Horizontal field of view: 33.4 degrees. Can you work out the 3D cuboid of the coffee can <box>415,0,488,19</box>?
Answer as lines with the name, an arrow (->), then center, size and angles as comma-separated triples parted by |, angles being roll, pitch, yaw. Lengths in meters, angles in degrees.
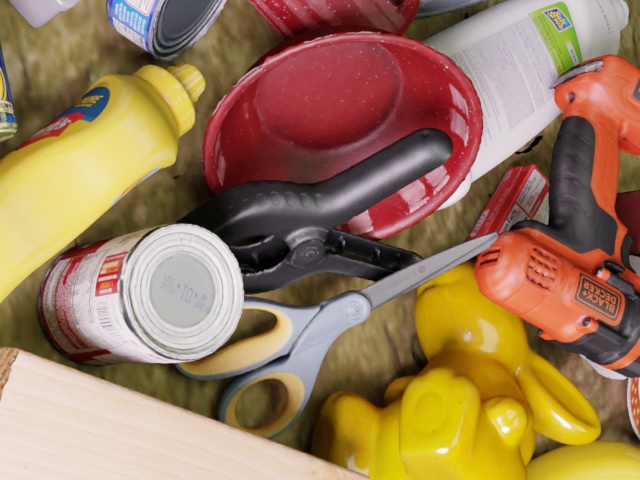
coffee can -> 0.081, -0.226, 0.692 | 0.102, 0.103, 0.140 | -18, 94, -34

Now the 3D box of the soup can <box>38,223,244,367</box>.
soup can -> -0.092, 0.030, 0.542 | 0.068, 0.102, 0.068 | 6, 80, -35

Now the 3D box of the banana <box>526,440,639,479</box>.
banana -> 0.161, 0.174, 0.720 | 0.197, 0.070, 0.037 | -12, 124, -26

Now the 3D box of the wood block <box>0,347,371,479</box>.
wood block -> -0.089, 0.131, 0.541 | 0.205, 0.090, 0.091 | 26, 70, -29

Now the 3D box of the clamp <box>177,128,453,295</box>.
clamp -> -0.004, 0.001, 0.618 | 0.171, 0.039, 0.120 | -14, 132, -3

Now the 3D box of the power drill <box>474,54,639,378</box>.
power drill -> 0.196, -0.010, 0.685 | 0.184, 0.057, 0.187 | 28, 65, -22

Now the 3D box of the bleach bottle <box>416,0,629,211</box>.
bleach bottle -> 0.139, -0.114, 0.742 | 0.250, 0.068, 0.102 | -30, 102, -35

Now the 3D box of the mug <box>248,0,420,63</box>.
mug -> 0.014, -0.153, 0.632 | 0.081, 0.117, 0.093 | 44, 58, -27

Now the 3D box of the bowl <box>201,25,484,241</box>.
bowl -> 0.010, -0.068, 0.618 | 0.161, 0.162, 0.055 | 21, 38, -30

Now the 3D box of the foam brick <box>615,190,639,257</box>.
foam brick -> 0.247, 0.000, 0.805 | 0.078, 0.053, 0.051 | 19, 74, -30

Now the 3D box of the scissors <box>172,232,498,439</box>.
scissors -> 0.014, 0.059, 0.619 | 0.201, 0.016, 0.096 | -11, 104, -10

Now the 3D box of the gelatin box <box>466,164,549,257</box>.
gelatin box -> 0.151, 0.002, 0.754 | 0.089, 0.030, 0.073 | 43, 64, -21

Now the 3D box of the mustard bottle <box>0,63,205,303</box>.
mustard bottle -> -0.127, -0.031, 0.531 | 0.191, 0.096, 0.058 | -44, 107, -30

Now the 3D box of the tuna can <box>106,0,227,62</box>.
tuna can -> -0.078, -0.143, 0.584 | 0.034, 0.086, 0.086 | 35, 62, 8

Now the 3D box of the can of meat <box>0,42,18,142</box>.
can of meat -> -0.202, -0.083, 0.512 | 0.101, 0.058, 0.084 | -13, 94, -34
